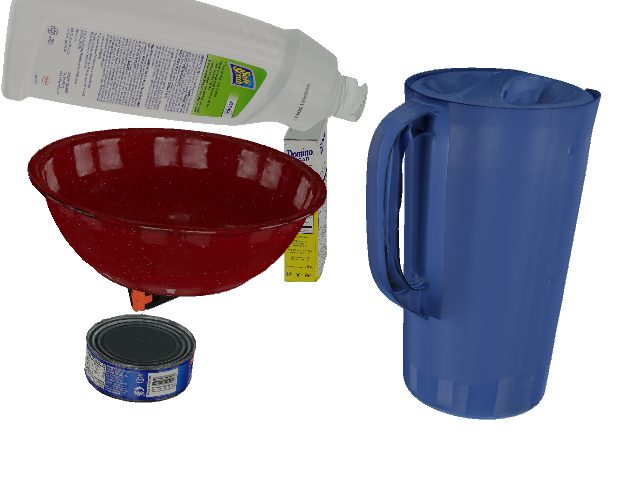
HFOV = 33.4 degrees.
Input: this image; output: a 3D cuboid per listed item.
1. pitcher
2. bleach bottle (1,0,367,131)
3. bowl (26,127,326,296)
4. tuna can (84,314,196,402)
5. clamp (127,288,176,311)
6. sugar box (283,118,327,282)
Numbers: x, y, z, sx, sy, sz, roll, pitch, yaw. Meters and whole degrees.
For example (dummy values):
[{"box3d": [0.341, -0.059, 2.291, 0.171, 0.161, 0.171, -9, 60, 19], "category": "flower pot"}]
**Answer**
[{"box3d": [0.111, 0.003, 0.766, 0.149, 0.243, 0.145, 5, 20, 8], "category": "pitcher"}, {"box3d": [-0.092, -0.122, 0.760, 0.250, 0.068, 0.103, 12, -40, -12], "category": "bleach bottle"}, {"box3d": [-0.079, -0.013, 0.590, 0.162, 0.055, 0.162, 7, 22, -3], "category": "bowl"}, {"box3d": [-0.142, 0.093, 0.843, 0.086, 0.034, 0.086, 8, 22, -3], "category": "tuna can"}, {"box3d": [-0.144, -0.006, 1.067, 0.165, 0.036, 0.209, 20, 40, 17], "category": "clamp"}, {"box3d": [-0.017, -0.048, 1.243, 0.048, 0.176, 0.093, 1, 22, 7], "category": "sugar box"}]
